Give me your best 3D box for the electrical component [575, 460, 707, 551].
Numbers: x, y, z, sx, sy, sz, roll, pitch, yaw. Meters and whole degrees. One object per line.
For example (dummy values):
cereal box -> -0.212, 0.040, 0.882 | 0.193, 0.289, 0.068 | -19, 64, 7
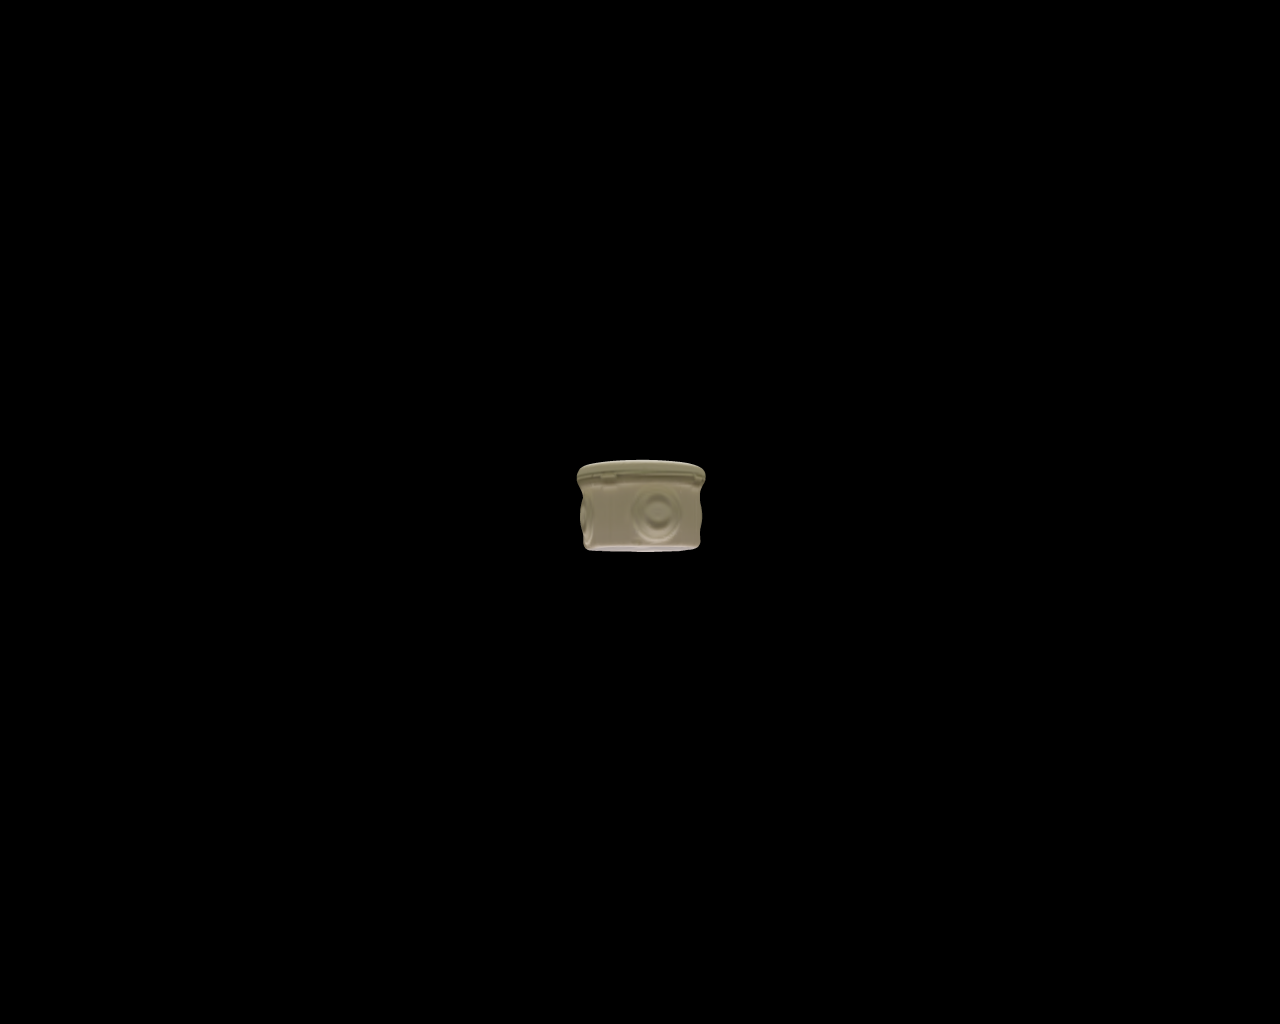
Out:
electrical component -> 0.001, -0.003, 0.650 | 0.080, 0.051, 0.080 | 0, -5, 0
